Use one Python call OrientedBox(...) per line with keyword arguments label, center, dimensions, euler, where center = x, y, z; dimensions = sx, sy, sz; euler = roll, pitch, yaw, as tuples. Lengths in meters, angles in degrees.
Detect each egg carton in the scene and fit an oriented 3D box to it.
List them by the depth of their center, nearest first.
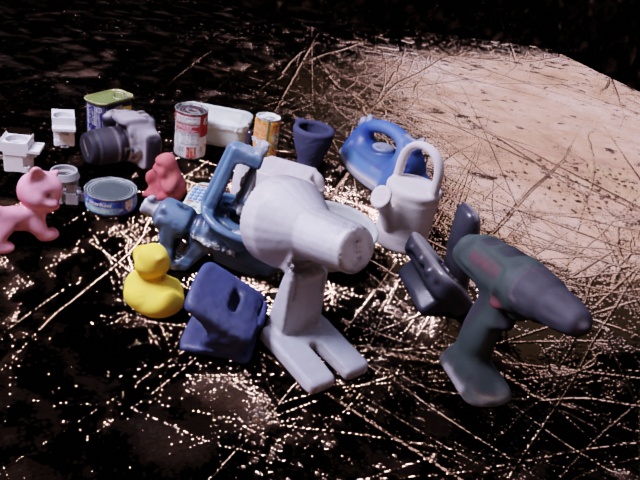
OrientedBox(label="egg carton", center=(-0.067, -0.106, 1.100), dimensions=(0.150, 0.069, 0.107), euler=(16, 31, 7))

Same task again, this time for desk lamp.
OrientedBox(label="desk lamp", center=(-0.012, 0.044, 0.732), dimensions=(0.118, 0.213, 0.202), euler=(-15, 40, -36))

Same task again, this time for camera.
OrientedBox(label="camera", center=(-0.396, -0.202, 1.114), dimensions=(0.137, 0.101, 0.142), euler=(-19, 42, -40))

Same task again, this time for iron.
OrientedBox(label="iron", center=(0.133, -0.202, 1.255), dimensions=(0.119, 0.141, 0.257), euler=(-14, 39, -36))

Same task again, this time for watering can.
OrientedBox(label="watering can", center=(0.160, -0.077, 1.009), dimensions=(0.100, 0.194, 0.173), euler=(22, 33, 17))

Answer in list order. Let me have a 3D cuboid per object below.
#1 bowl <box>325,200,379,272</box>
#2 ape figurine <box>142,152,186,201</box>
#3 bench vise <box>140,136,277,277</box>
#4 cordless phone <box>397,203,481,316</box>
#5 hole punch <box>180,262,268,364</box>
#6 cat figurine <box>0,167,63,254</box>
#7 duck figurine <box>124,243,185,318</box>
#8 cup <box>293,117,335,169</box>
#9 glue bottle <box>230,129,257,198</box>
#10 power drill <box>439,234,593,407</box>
OrientedBox(label="bowl", center=(0.009, 0.003, 0.941), dimensions=(0.167, 0.075, 0.167), euler=(9, 31, -5))
OrientedBox(label="ape figurine", center=(-0.275, -0.113, 1.017), dimensions=(0.076, 0.092, 0.077), euler=(-2, 34, -22))
OrientedBox(label="bench vise", center=(-0.151, -0.047, 0.827), dimensions=(0.208, 0.220, 0.121), euler=(0, 33, -19))
OrientedBox(label="cordless phone", center=(0.196, 0.011, 0.885), dimensions=(0.094, 0.185, 0.147), euler=(-2, 33, -21))
OrientedBox(label="hole punch", center=(-0.120, 0.090, 0.739), dimensions=(0.101, 0.091, 0.108), euler=(11, 31, -1))
OrientedBox(label="cat figurine", center=(-0.434, -0.056, 0.845), dimensions=(0.067, 0.118, 0.128), euler=(31, 36, 29))
OrientedBox(label="duck figurine", center=(-0.224, 0.048, 0.777), dimensions=(0.078, 0.086, 0.104), euler=(-17, 41, -39))
OrientedBox(label="cup", center=(-0.027, -0.211, 1.260), dimensions=(0.092, 0.095, 0.117), euler=(-11, 38, -33))
OrientedBox(label="glue bottle", center=(-0.128, -0.107, 0.980), dimensions=(0.037, 0.173, 0.078), euler=(11, 31, -1))
OrientedBox(label="power drill", center=(0.228, 0.104, 0.721), dimensions=(0.076, 0.208, 0.229), euler=(-1, 33, -19))
